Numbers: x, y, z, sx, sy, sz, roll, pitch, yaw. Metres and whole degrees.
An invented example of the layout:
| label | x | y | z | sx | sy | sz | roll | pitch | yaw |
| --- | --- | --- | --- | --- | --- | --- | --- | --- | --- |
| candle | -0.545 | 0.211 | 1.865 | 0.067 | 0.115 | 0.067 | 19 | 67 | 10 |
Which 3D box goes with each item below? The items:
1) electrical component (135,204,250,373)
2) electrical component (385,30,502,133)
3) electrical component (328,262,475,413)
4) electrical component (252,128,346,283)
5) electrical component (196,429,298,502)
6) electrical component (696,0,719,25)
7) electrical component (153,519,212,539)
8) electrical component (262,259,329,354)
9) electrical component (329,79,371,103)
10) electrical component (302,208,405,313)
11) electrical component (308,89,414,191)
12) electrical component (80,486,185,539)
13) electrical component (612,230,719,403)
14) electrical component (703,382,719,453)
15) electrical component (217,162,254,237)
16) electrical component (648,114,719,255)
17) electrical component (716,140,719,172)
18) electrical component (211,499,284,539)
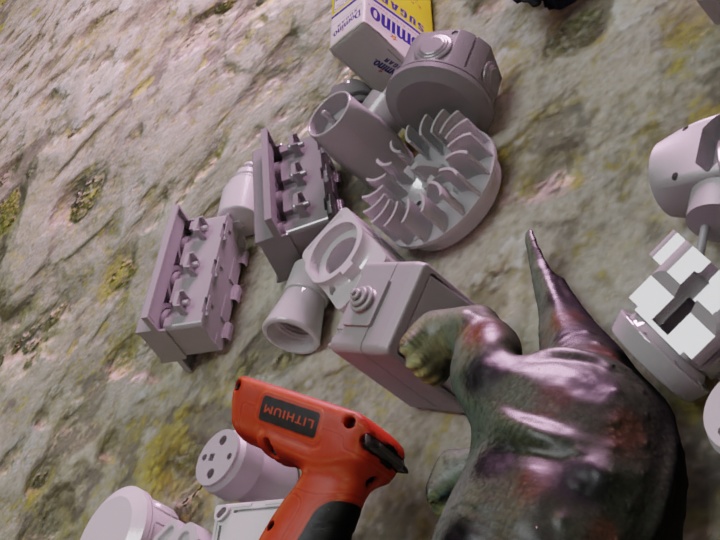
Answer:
| label | x | y | z | sx | sy | sz | roll | pitch | yaw |
| --- | --- | --- | --- | --- | --- | --- | --- | --- | --- |
| electrical component | -0.139 | 0.013 | 0.910 | 0.063 | 0.078 | 0.121 | -9 | 48 | 19 |
| electrical component | 0.063 | -0.133 | 0.789 | 0.080 | 0.080 | 0.051 | -15 | 42 | 44 |
| electrical component | 0.033 | 0.037 | 0.642 | 0.061 | 0.096 | 0.061 | -1 | 58 | 50 |
| electrical component | -0.048 | -0.054 | 0.862 | 0.063 | 0.078 | 0.121 | -19 | 40 | 9 |
| electrical component | -0.076 | 0.137 | 0.720 | 0.045 | 0.055 | 0.045 | -32 | 38 | 29 |
| electrical component | 0.239 | -0.178 | 0.626 | 0.061 | 0.062 | 0.096 | -53 | 32 | -1 |
| electrical component | -0.098 | 0.201 | 0.683 | 0.058 | 0.057 | 0.078 | -46 | 32 | 9 |
| electrical component | -0.042 | 0.024 | 0.802 | 0.044 | 0.044 | 0.065 | -19 | 40 | 41 |
| electrical component | -0.001 | -0.131 | 0.900 | 0.043 | 0.043 | 0.062 | -46 | 34 | 10 |
| electrical component | 0.000 | 0.000 | 0.758 | 0.050 | 0.056 | 0.089 | -48 | 32 | 7 |
| electrical component | 0.012 | -0.112 | 0.833 | 0.079 | 0.077 | 0.044 | -53 | 33 | -3 |
| electrical component | -0.164 | 0.200 | 0.771 | 0.080 | 0.051 | 0.080 | -32 | 37 | 28 |
| electrical component | 0.162 | 0.027 | 0.525 | 0.057 | 0.058 | 0.078 | -48 | 51 | 12 |
| electrical component | 0.180 | 0.072 | 0.462 | 0.045 | 0.055 | 0.045 | -32 | 37 | 29 |
| electrical component | -0.104 | -0.066 | 0.967 | 0.040 | 0.040 | 0.078 | -28 | 40 | 33 |
| electrical component | 0.194 | -0.041 | 0.566 | 0.077 | 0.043 | 0.079 | -11 | 50 | 46 |
| electrical component | 0.208 | -0.020 | 0.473 | 0.060 | 0.108 | 0.108 | -24 | 41 | 28 |
| electrical component | -0.051 | 0.189 | 0.629 | 0.062 | 0.061 | 0.096 | -11 | 54 | 27 |
